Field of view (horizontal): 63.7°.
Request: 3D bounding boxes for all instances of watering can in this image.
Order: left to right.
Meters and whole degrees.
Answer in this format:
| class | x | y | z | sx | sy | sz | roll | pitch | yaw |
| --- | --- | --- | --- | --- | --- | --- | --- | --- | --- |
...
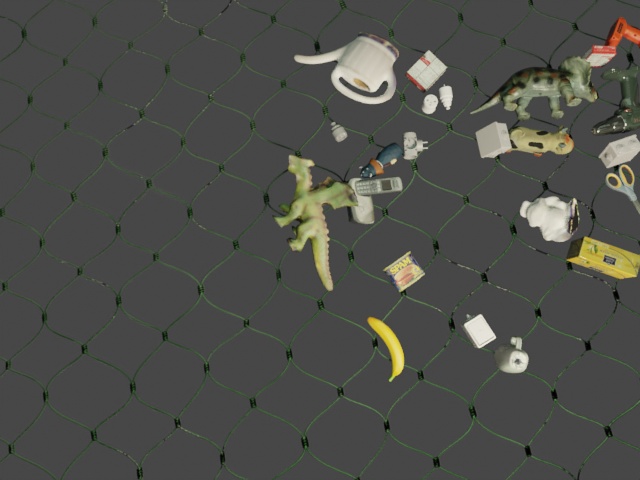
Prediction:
| class | x | y | z | sx | sy | sz | roll | pitch | yaw |
| --- | --- | --- | --- | --- | --- | --- | --- | --- | --- |
| watering can | 0.106 | -0.586 | 1.685 | 0.349 | 0.103 | 0.226 | 32 | 82 | 8 |

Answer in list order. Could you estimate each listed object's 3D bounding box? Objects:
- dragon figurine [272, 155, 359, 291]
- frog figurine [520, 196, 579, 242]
| class | x | y | z | sx | sy | sz | roll | pitch | yaw |
| --- | --- | --- | --- | --- | --- | --- | --- | --- | --- |
| dragon figurine | 0.005 | -0.078 | 1.552 | 0.241 | 0.122 | 0.413 | -37 | 78 | 13 |
| frog figurine | 0.696 | -0.066 | 1.569 | 0.159 | 0.122 | 0.138 | 4 | 88 | 40 |
